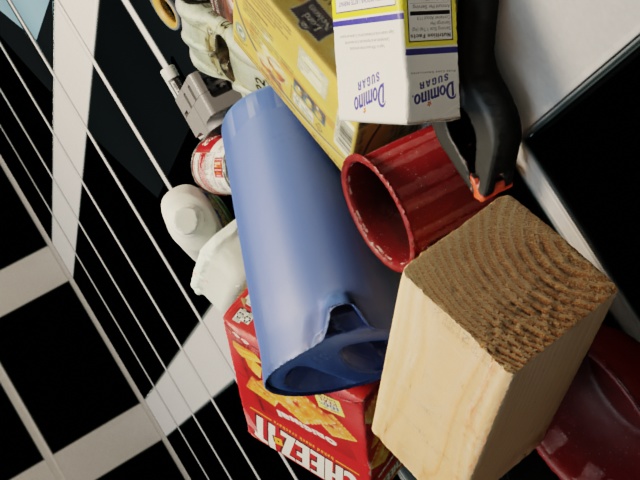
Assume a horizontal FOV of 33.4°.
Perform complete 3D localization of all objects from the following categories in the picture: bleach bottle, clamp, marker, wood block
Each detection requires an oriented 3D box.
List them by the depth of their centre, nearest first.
[{"bbox_3d":[0.101,0.080,0.679,0.090,0.090,0.206,44,154,24],"label":"wood block"},{"bbox_3d":[0.088,-0.112,0.704,0.120,0.039,0.171,39,145,59],"label":"clamp"},{"bbox_3d":[-0.137,-0.012,1.231,0.102,0.068,0.251,61,179,0],"label":"bleach bottle"},{"bbox_3d":[-0.150,-0.150,1.255,0.121,0.020,0.020,60,160,0],"label":"marker"}]

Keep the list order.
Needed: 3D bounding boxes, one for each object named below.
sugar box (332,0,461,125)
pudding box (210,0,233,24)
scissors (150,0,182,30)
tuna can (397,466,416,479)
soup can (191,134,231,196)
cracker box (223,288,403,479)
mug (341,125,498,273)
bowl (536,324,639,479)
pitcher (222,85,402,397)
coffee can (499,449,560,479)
[{"bbox_3d":[0.043,-0.161,0.655,0.093,0.048,0.176,18,117,63],"label":"sugar box"},{"bbox_3d":[-0.067,-0.236,0.904,0.090,0.039,0.113,39,151,46],"label":"pudding box"},{"bbox_3d":[-0.197,-0.283,1.190,0.202,0.016,0.096,24,140,59],"label":"scissors"},{"bbox_3d":[0.109,0.240,1.141,0.086,0.033,0.086,49,158,28],"label":"tuna can"},{"bbox_3d":[-0.089,-0.079,1.132,0.102,0.068,0.068,10,127,65],"label":"soup can"},{"bbox_3d":[-0.003,0.152,1.038,0.164,0.072,0.214,28,147,25],"label":"cracker box"},{"bbox_3d":[0.080,-0.026,0.766,0.117,0.081,0.093,55,160,24],"label":"mug"},{"bbox_3d":[0.193,0.111,0.725,0.162,0.055,0.162,49,157,29],"label":"bowl"},{"bbox_3d":[-0.006,0.001,0.877,0.149,0.144,0.243,-35,59,38],"label":"pitcher"},{"bbox_3d":[0.152,0.192,0.856,0.103,0.102,0.140,58,157,6],"label":"coffee can"}]
